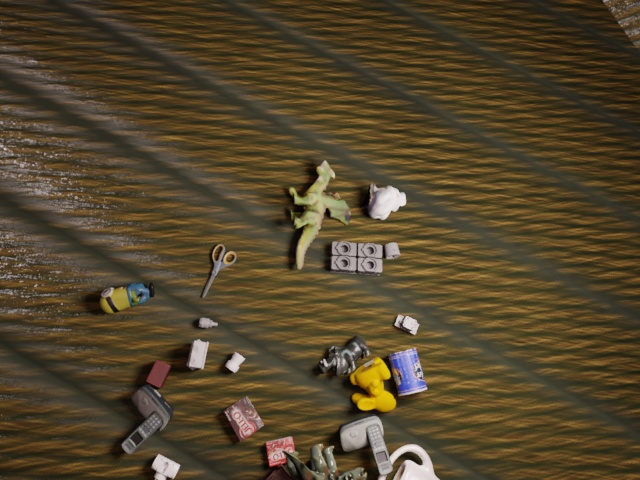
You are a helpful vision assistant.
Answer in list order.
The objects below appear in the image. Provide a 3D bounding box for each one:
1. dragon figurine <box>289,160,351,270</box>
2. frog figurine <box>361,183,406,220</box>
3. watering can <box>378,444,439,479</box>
[{"bbox_3d":[0.006,-0.097,1.935,0.243,0.121,0.413,-2,81,-16],"label":"dragon figurine"},{"bbox_3d":[0.254,-0.141,1.967,0.159,0.124,0.136,12,104,-12],"label":"frog figurine"},{"bbox_3d":[0.272,0.841,1.638,0.225,0.102,0.353,29,70,6],"label":"watering can"}]
